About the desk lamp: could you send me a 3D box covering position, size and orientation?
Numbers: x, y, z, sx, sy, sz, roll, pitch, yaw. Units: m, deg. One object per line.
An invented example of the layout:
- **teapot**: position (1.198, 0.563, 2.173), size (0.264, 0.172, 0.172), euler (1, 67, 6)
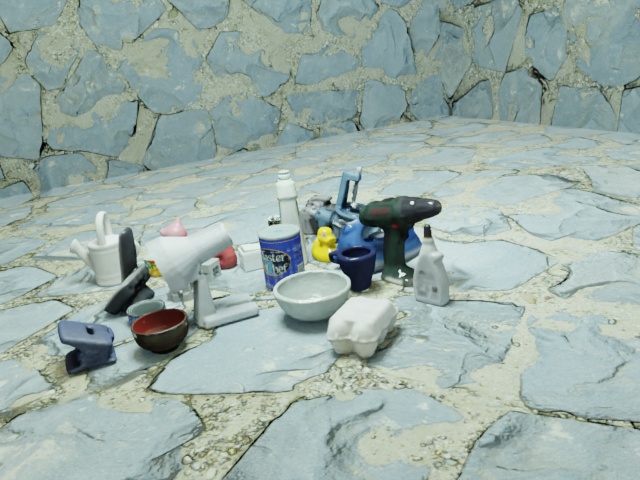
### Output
- **desk lamp**: position (-0.254, 0.076, 1.234), size (0.204, 0.214, 0.117), euler (-14, 20, -20)

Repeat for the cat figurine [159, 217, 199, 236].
- **cat figurine**: position (-0.401, -0.007, 1.674), size (0.127, 0.118, 0.067), euler (2, 21, 24)

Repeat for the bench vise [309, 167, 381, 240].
- **bench vise**: position (0.063, -0.094, 1.609), size (0.207, 0.220, 0.121), euler (-4, 19, 8)

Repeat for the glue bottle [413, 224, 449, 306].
- **glue bottle**: position (0.231, 0.050, 1.201), size (0.077, 0.173, 0.037), euler (11, 26, 43)

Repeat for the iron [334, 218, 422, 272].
- **iron**: position (0.154, -0.011, 1.455), size (0.259, 0.141, 0.118), euler (-16, 21, -25)

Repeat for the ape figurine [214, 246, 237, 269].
- **ape figurine**: position (-0.265, 0.029, 1.562), size (0.078, 0.092, 0.075), euler (-22, 24, -37)

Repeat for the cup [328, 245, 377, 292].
- **cup**: position (0.075, 0.069, 1.323), size (0.117, 0.095, 0.092), euler (3, 21, 26)

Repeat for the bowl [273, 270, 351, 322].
- **bowl**: position (-0.014, 0.127, 1.215), size (0.167, 0.075, 0.167), euler (-6, 19, 2)

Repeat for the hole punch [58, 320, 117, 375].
- **hole punch**: position (-0.462, 0.199, 1.138), size (0.101, 0.091, 0.108), euler (-15, 21, -23)

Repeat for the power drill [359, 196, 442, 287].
- **power drill**: position (0.189, -0.005, 1.322), size (0.076, 0.208, 0.228), euler (-23, 25, -39)

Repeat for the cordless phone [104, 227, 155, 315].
- **cordless phone**: position (-0.469, 0.072, 1.365), size (0.094, 0.185, 0.147), euler (-6, 19, 2)

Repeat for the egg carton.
- **egg carton**: position (0.081, 0.161, 1.090), size (0.107, 0.069, 0.151), euler (3, 21, 27)

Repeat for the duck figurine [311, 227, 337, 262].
- **duck figurine**: position (0.014, 0.006, 1.543), size (0.078, 0.086, 0.104), euler (-17, 21, -26)

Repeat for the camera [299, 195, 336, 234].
- **camera**: position (0.020, -0.084, 1.779), size (0.136, 0.101, 0.143), euler (4, 22, 28)

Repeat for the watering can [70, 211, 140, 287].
- **watering can**: position (-0.578, 0.020, 1.539), size (0.173, 0.194, 0.100), euler (-15, 21, -23)
